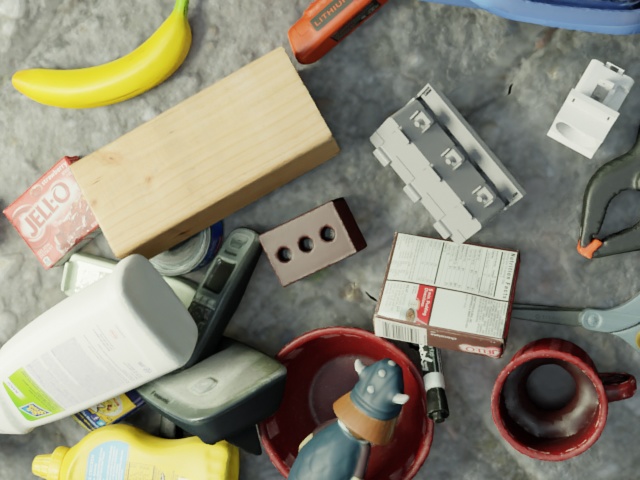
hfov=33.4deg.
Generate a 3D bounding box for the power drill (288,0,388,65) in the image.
[{"bbox_3d":[-0.042,-0.247,0.926,0.185,0.057,0.187,-38,87,15],"label":"power drill"}]

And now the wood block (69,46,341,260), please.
[{"bbox_3d":[-0.095,-0.069,0.920,0.206,0.091,0.090,-29,83,3],"label":"wood block"}]

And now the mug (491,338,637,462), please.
[{"bbox_3d":[0.206,0.127,0.898,0.117,0.081,0.093,-13,94,16],"label":"mug"}]

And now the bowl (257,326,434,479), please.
[{"bbox_3d":[0.026,0.152,0.961,0.162,0.055,0.162,2,97,14],"label":"bowl"}]

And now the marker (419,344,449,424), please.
[{"bbox_3d":[0.095,0.102,0.916,0.020,0.020,0.121,-16,50,15],"label":"marker"}]

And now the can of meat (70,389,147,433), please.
[{"bbox_3d":[-0.206,0.125,1.003,0.084,0.057,0.102,-34,107,24],"label":"can of meat"}]

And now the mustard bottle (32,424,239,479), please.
[{"bbox_3d":[-0.173,0.220,0.981,0.192,0.058,0.096,6,96,11],"label":"mustard bottle"}]

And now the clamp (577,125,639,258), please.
[{"bbox_3d":[0.285,-0.045,0.879,0.120,0.039,0.171,36,101,13],"label":"clamp"}]

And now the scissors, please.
[{"bbox_3d":[0.247,0.052,0.912,0.202,0.016,0.096,21,100,11],"label":"scissors"}]

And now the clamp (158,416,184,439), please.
[{"bbox_3d":[-0.130,0.261,1.024,0.164,0.036,0.210,36,101,8],"label":"clamp"}]

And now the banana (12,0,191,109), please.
[{"bbox_3d":[-0.194,-0.159,0.990,0.198,0.037,0.069,-22,74,15],"label":"banana"}]

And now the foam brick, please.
[{"bbox_3d":[-0.006,0.001,0.952,0.078,0.051,0.053,-26,90,16],"label":"foam brick"}]

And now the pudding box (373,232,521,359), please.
[{"bbox_3d":[0.109,0.046,0.913,0.113,0.039,0.090,10,60,11],"label":"pudding box"}]

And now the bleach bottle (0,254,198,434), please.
[{"bbox_3d":[-0.232,0.106,0.929,0.251,0.068,0.102,-25,113,25],"label":"bleach bottle"}]

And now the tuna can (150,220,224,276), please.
[{"bbox_3d":[-0.135,-0.010,0.992,0.086,0.033,0.086,2,97,14],"label":"tuna can"}]

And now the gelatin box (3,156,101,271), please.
[{"bbox_3d":[-0.248,-0.026,1.021,0.089,0.030,0.073,-38,87,15],"label":"gelatin box"}]

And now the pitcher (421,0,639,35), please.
[{"bbox_3d":[0.147,-0.228,0.813,0.243,0.149,0.145,6,94,3],"label":"pitcher"}]
